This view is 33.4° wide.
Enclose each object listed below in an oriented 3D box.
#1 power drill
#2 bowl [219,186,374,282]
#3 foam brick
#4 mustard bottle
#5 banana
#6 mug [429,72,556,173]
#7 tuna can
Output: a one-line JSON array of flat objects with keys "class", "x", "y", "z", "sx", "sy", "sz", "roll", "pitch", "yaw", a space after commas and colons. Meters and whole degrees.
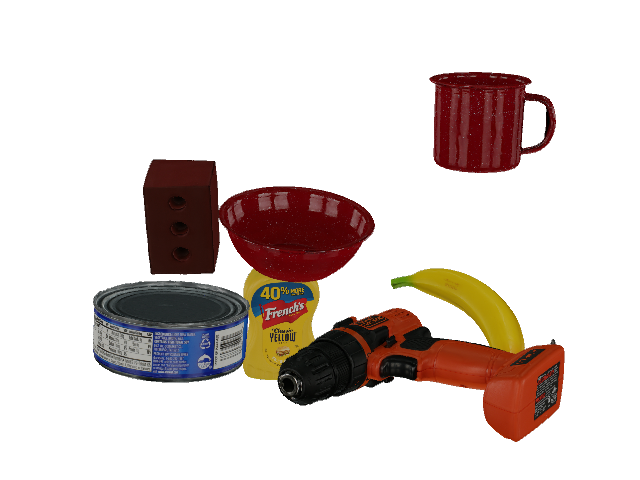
[{"class": "power drill", "x": 0.082, "y": 0.103, "z": 0.837, "sx": 0.188, "sy": 0.057, "sz": 0.184, "roll": 11, "pitch": 17, "yaw": 32}, {"class": "bowl", "x": -0.027, "y": -0.001, "z": 1.109, "sx": 0.162, "sy": 0.055, "sz": 0.162, "roll": 5, "pitch": 26, "yaw": -2}, {"class": "foam brick", "x": -0.109, "y": -0.019, "z": 0.846, "sx": 0.053, "sy": 0.078, "sz": 0.051, "roll": -1, "pitch": 27, "yaw": 1}, {"class": "mustard bottle", "x": -0.050, "y": 0.081, "z": 1.355, "sx": 0.096, "sy": 0.192, "sz": 0.058, "roll": -1, "pitch": 20, "yaw": -8}, {"class": "banana", "x": 0.159, "y": 0.075, "z": 1.120, "sx": 0.069, "sy": 0.037, "sz": 0.198, "roll": -39, "pitch": 40, "yaw": -14}, {"class": "mug", "x": 0.159, "y": -0.109, "z": 0.991, "sx": 0.117, "sy": 0.081, "sz": 0.093, "roll": 4, "pitch": 17, "yaw": 12}, {"class": "tuna can", "x": -0.083, "y": 0.049, "z": 0.591, "sx": 0.086, "sy": 0.034, "sz": 0.086, "roll": 4, "pitch": 12, "yaw": -1}]
